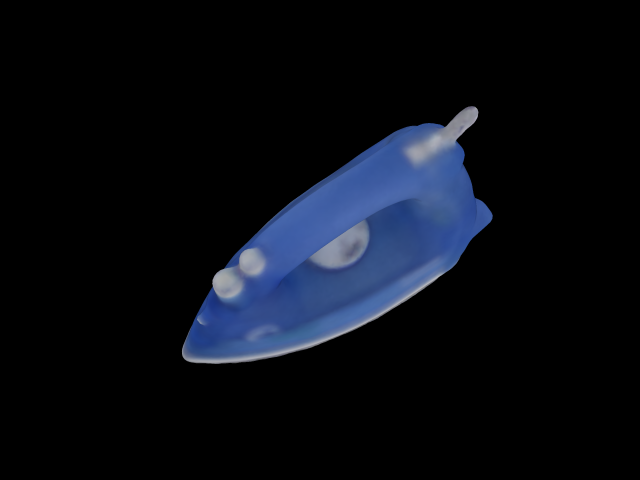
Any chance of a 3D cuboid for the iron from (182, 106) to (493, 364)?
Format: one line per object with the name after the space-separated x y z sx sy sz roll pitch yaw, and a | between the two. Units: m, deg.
0.004 0.001 0.400 0.258 0.141 0.118 -33 73 -11 | iron
